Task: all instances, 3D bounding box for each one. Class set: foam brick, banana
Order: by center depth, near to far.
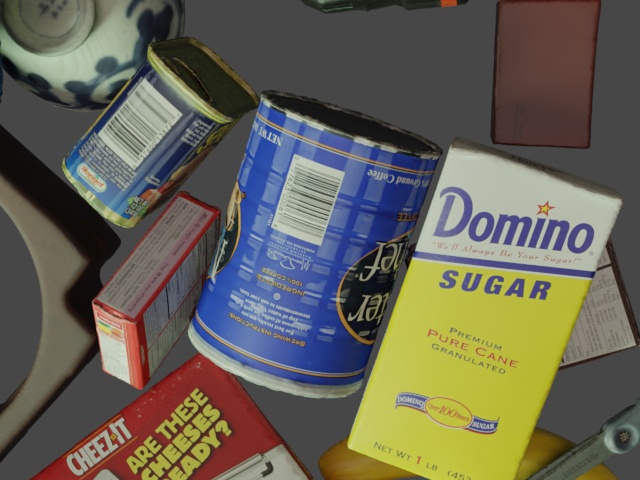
[{"bbox_3d":[0.120,-0.090,0.576,0.053,0.051,0.078,3,102,7],"label":"foam brick"},{"bbox_3d":[0.101,0.136,0.622,0.198,0.037,0.069,18,67,5],"label":"banana"}]

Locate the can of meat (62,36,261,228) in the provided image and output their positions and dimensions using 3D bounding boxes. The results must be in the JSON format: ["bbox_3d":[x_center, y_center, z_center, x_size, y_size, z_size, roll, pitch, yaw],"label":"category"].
[{"bbox_3d":[-0.087,-0.060,0.584,0.057,0.102,0.084,43,105,-3],"label":"can of meat"}]

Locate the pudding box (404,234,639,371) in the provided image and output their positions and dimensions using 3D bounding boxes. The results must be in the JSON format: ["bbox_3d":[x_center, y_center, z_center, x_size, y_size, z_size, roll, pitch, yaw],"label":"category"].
[{"bbox_3d":[0.115,0.032,0.608,0.113,0.039,0.090,-17,99,12],"label":"pudding box"}]

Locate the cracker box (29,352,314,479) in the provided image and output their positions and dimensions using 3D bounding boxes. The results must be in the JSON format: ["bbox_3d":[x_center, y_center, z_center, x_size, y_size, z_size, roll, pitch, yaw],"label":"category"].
[{"bbox_3d":[-0.061,0.195,0.601,0.164,0.072,0.214,-37,78,-8],"label":"cracker box"}]

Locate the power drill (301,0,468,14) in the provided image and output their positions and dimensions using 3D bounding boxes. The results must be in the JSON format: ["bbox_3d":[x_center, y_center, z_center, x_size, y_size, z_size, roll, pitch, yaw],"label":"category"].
[{"bbox_3d":[0.067,-0.212,0.537,0.184,0.057,0.187,-7,89,7],"label":"power drill"}]

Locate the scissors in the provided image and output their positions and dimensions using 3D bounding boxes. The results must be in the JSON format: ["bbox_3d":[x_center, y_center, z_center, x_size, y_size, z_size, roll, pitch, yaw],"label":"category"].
[{"bbox_3d":[0.187,0.117,0.603,0.096,0.016,0.202,44,88,-11],"label":"scissors"}]

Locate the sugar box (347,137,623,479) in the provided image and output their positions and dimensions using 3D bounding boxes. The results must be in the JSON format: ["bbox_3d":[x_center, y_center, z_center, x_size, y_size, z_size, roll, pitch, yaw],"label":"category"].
[{"bbox_3d":[0.086,0.043,0.570,0.093,0.048,0.176,19,104,6],"label":"sugar box"}]

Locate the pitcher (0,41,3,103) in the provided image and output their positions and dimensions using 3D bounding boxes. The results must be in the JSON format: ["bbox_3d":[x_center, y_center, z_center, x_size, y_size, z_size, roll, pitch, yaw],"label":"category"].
[{"bbox_3d":[-0.282,-0.111,0.505,0.242,0.145,0.149,-5,140,-10],"label":"pitcher"}]

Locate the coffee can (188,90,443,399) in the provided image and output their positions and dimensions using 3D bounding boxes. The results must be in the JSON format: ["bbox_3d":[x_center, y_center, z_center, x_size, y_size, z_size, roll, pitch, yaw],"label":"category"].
[{"bbox_3d":[-0.004,0.001,0.584,0.103,0.102,0.140,19,103,3],"label":"coffee can"}]

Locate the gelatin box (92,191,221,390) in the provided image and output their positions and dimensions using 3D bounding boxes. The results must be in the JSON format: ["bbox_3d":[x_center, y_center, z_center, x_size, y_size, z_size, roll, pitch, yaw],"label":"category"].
[{"bbox_3d":[-0.089,0.027,0.594,0.030,0.089,0.073,25,146,11],"label":"gelatin box"}]
